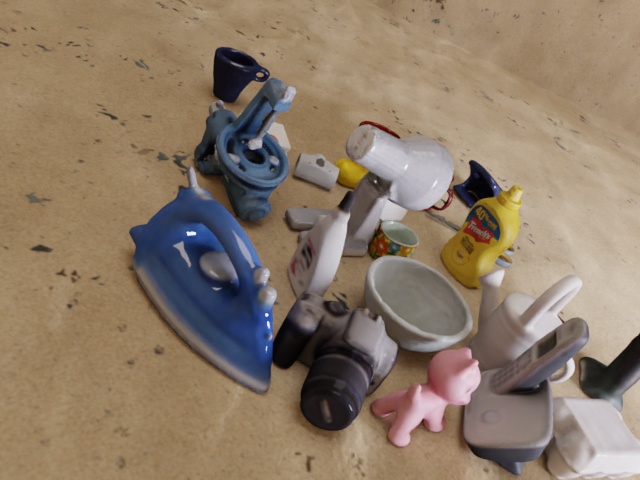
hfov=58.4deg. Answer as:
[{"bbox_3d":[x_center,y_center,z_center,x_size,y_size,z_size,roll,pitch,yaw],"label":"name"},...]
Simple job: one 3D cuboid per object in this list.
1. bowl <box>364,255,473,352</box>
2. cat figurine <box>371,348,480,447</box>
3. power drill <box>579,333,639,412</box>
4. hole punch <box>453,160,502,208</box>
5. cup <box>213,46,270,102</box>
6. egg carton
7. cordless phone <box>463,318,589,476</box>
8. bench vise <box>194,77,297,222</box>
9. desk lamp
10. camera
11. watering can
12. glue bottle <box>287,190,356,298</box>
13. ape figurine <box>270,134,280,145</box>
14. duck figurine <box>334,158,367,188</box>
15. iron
[{"bbox_3d":[0.127,0.102,0.818,0.168,0.074,0.167,20,33,-13],"label":"bowl"},{"bbox_3d":[0.140,0.176,0.685,0.128,0.117,0.067,-5,45,-41],"label":"cat figurine"},{"bbox_3d":[0.501,0.161,0.892,0.075,0.208,0.230,31,32,5],"label":"power drill"},{"bbox_3d":[0.374,-0.121,1.297,0.101,0.091,0.108,3,40,-33],"label":"hole punch"},{"bbox_3d":[-0.170,-0.330,1.176,0.118,0.095,0.091,14,35,-20],"label":"cup"},{"bbox_3d":[0.356,0.266,0.766,0.151,0.069,0.107,10,37,-26],"label":"egg carton"},{"bbox_3d":[0.259,0.182,0.703,0.094,0.185,0.148,29,32,1],"label":"cordless phone"},{"bbox_3d":[-0.120,-0.166,0.869,0.207,0.219,0.122,41,35,19],"label":"bench vise"},{"bbox_3d":[0.083,-0.080,0.907,0.204,0.213,0.117,1,41,-35],"label":"desk lamp"},{"bbox_3d":[0.015,0.137,0.661,0.143,0.100,0.137,29,32,1],"label":"camera"},{"bbox_3d":[0.288,0.116,0.808,0.172,0.194,0.101,36,33,13],"label":"watering can"},{"bbox_3d":[0.007,0.003,0.774,0.037,0.173,0.078,5,39,-32],"label":"glue bottle"},{"bbox_3d":[-0.096,-0.135,0.964,0.076,0.092,0.078,39,34,17],"label":"ape figurine"},{"bbox_3d":[0.077,-0.154,1.125,0.105,0.086,0.077,-11,49,-45],"label":"duck figurine"},{"bbox_3d":[-0.112,0.038,0.665,0.119,0.141,0.257,-13,51,-46],"label":"iron"}]
